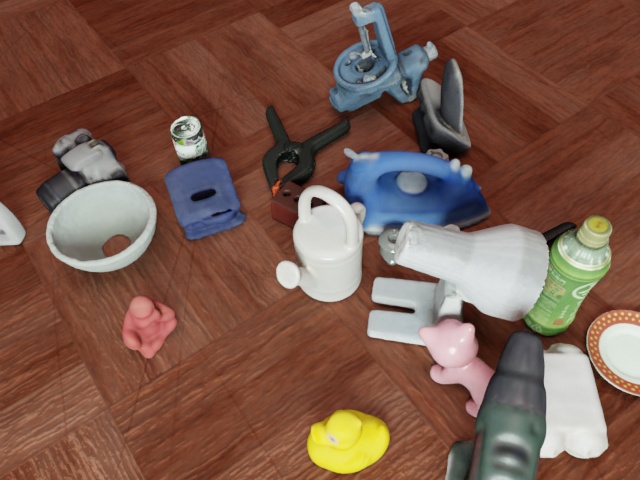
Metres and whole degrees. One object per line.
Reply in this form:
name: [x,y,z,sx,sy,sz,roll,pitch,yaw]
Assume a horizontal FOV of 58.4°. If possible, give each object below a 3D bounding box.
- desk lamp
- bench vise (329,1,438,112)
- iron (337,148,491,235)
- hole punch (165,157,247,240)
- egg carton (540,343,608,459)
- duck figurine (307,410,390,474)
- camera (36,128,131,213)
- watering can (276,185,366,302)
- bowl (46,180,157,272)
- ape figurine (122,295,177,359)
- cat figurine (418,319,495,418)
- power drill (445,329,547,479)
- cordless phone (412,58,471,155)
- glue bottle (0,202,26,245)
desk lamp: [0.170,0.057,0.754,0.203,0.118,0.214,6,-36,6]
bench vise: [0.112,-0.350,1.049,0.208,0.121,0.220,-32,-31,-20]
iron: [0.152,-0.090,0.906,0.258,0.118,0.141,2,-36,3]
hole punch: [-0.185,-0.069,0.931,0.109,0.101,0.091,-19,-34,-12]
egg carton: [0.299,0.203,0.733,0.107,0.150,0.069,0,-36,2]
duck figurine: [0.035,0.238,0.705,0.104,0.077,0.086,-6,-36,-3]
camera: [-0.411,-0.111,0.962,0.142,0.101,0.137,38,63,25]
watering can: [0.009,0.004,0.809,0.100,0.173,0.194,12,-35,11]
bowl: [-0.333,-0.010,0.902,0.167,0.167,0.075,0,-36,2]
ape figurine: [-0.243,0.110,0.802,0.078,0.076,0.092,-17,-35,-11]
cat figurine: [0.189,0.154,0.742,0.127,0.118,0.067,38,63,25]
power drill: [0.189,0.237,0.625,0.075,0.230,0.208,13,-35,11]
cordless phone: [0.220,-0.253,0.996,0.094,0.147,0.185,-8,-36,-4]
glue bottle: [-0.526,-0.055,0.879,0.078,0.037,0.173,1,-36,3]
